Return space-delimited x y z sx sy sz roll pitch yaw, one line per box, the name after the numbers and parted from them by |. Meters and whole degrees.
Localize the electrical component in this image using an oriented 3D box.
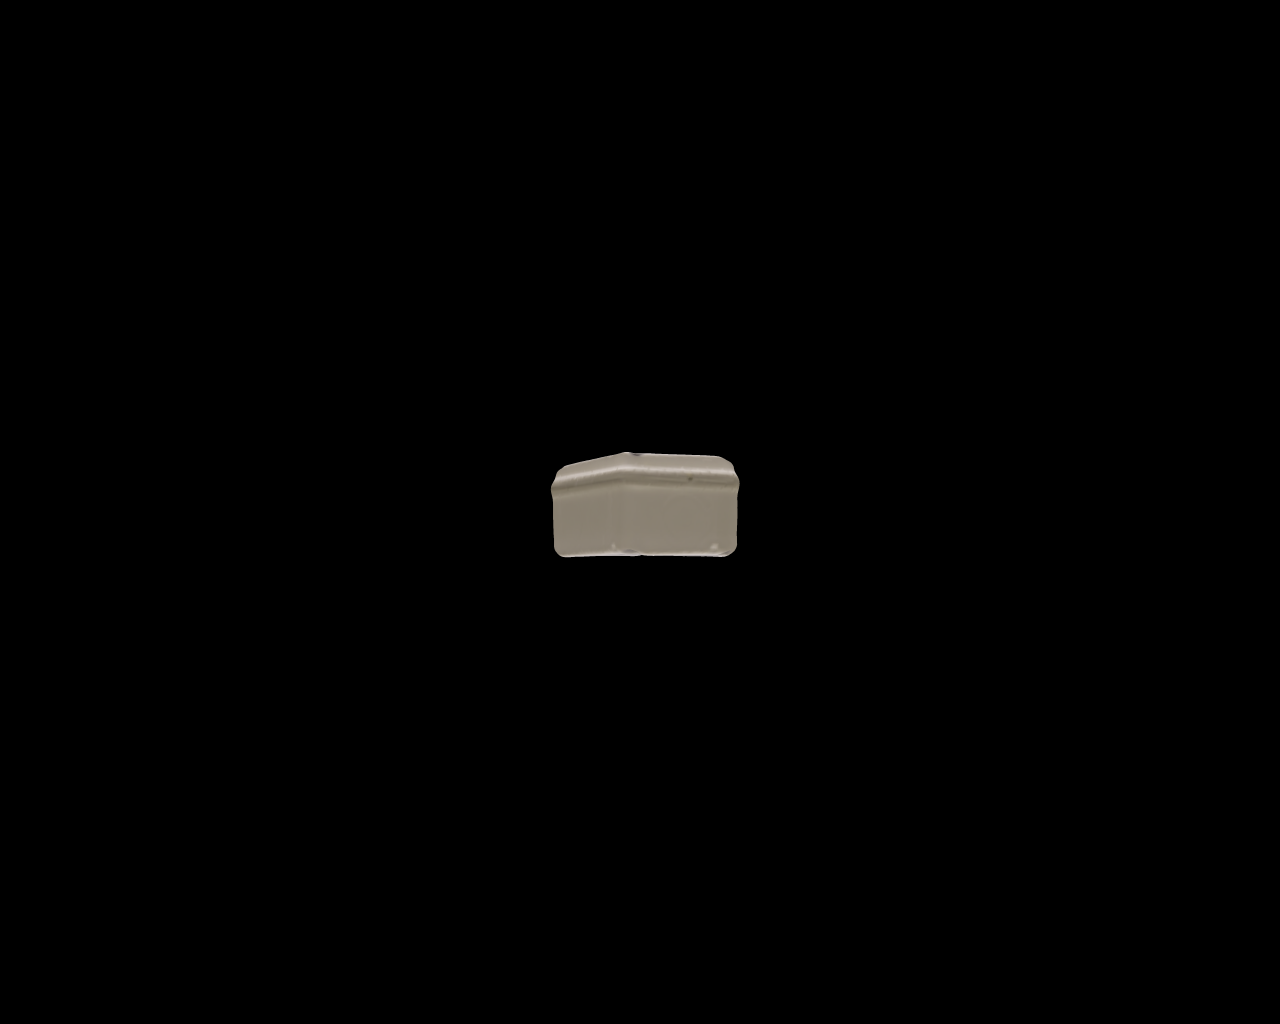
0.001 -0.003 0.650 0.078 0.057 0.113 1 -2 -28 | electrical component
